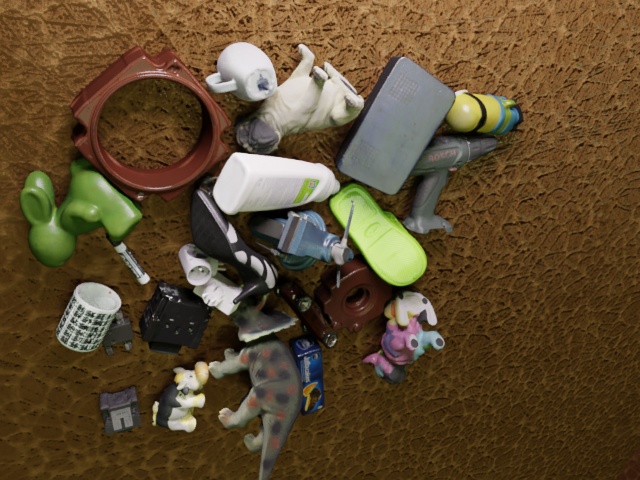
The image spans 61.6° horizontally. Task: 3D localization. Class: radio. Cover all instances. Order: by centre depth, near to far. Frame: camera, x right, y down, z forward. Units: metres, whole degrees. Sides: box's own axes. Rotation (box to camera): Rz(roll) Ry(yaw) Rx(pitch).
[{"bbox_3d":[0.135,-0.204,0.984,0.131,0.073,0.229,27,107,-12],"label":"radio"}]

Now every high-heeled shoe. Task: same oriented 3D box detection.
[{"bbox_3d":[-0.143,0.002,0.975,0.145,0.086,0.248,-46,129,-49],"label":"high-heeled shoe"}]

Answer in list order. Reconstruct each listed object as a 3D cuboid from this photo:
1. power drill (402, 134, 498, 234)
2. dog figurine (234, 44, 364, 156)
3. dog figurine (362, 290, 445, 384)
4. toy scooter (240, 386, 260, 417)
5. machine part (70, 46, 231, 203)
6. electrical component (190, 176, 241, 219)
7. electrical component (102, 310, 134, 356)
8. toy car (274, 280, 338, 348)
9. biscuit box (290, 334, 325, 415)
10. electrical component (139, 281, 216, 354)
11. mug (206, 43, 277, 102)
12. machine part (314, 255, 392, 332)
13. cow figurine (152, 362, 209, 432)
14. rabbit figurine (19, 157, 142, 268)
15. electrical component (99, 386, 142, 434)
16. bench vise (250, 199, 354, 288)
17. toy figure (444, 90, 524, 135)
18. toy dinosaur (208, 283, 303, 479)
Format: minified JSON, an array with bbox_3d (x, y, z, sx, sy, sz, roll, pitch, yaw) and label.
[{"bbox_3d":[0.258,-0.117,1.121,0.232,0.086,0.207,-6,125,-22],"label":"power drill"},{"bbox_3d":[-0.033,-0.206,0.922,0.172,0.121,0.190,29,117,-33],"label":"dog figurine"},{"bbox_3d":[0.181,0.238,1.291,0.108,0.191,0.219,0,153,-30],"label":"dog figurine"},{"bbox_3d":[-0.107,0.336,1.206,0.135,0.075,0.183,-58,155,-19],"label":"toy scooter"},{"bbox_3d":[-0.256,-0.172,0.825,0.201,0.087,0.201,-40,127,1],"label":"machine part"},{"bbox_3d":[-0.183,-0.069,0.953,0.102,0.045,0.078,29,131,-34],"label":"electrical component"},{"bbox_3d":[-0.386,0.174,1.009,0.063,0.021,0.093,-14,124,-18],"label":"electrical component"},{"bbox_3d":[-0.024,0.156,1.137,0.053,0.089,0.201,-49,132,-19],"label":"toy car"},{"bbox_3d":[-0.030,0.313,1.249,0.063,0.059,0.202,-15,124,-18],"label":"biscuit box"},{"bbox_3d":[-0.278,0.155,1.031,0.115,0.058,0.134,17,110,-31],"label":"electrical component"},{"bbox_3d":[-0.118,-0.253,0.831,0.109,0.107,0.080,-18,124,-19],"label":"mug"},{"bbox_3d":[0.076,0.121,1.189,0.179,0.056,0.179,-13,122,-21],"label":"machine part"},{"bbox_3d":[-0.292,0.321,1.122,0.098,0.068,0.167,11,112,-25],"label":"cow figurine"},{"bbox_3d":[-0.382,-0.033,0.822,0.170,0.121,0.159,-42,122,-2],"label":"rabbit figurine"},{"bbox_3d":[-0.406,0.361,1.098,0.075,0.048,0.119,-6,120,-23],"label":"electrical component"},{"bbox_3d":[-0.005,0.007,1.001,0.240,0.224,0.129,24,74,-52],"label":"bench vise"},{"bbox_3d":[0.329,-0.250,1.069,0.180,0.089,0.082,4,111,-26],"label":"toy figure"},{"bbox_3d":[-0.100,0.278,1.048,0.192,0.405,0.131,-30,158,17],"label":"toy dinosaur"}]
